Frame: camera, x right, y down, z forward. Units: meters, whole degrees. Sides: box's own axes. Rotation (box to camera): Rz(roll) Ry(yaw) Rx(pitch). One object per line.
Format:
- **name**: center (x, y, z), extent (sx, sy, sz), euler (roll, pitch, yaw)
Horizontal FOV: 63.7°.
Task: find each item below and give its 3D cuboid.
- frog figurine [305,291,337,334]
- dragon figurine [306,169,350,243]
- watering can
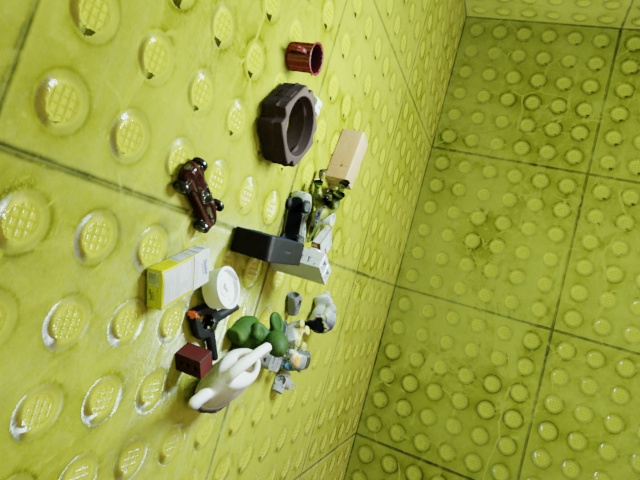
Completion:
- **frog figurine**: center (0.013, 0.291, 2.060), extent (0.135, 0.122, 0.163), euler (-50, -173, 35)
- **dragon figurine**: center (0.005, -0.089, 1.771), extent (0.420, 0.122, 0.237), euler (-64, 173, -51)
- **watering can**: center (-0.256, 0.369, 1.315), extent (0.221, 0.104, 0.351), euler (-46, 170, 30)
